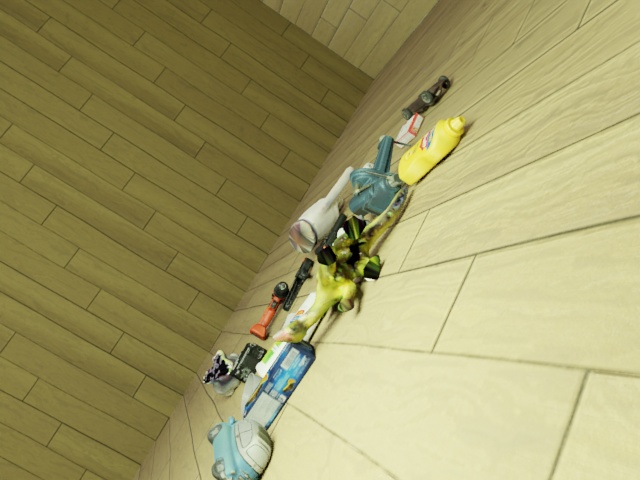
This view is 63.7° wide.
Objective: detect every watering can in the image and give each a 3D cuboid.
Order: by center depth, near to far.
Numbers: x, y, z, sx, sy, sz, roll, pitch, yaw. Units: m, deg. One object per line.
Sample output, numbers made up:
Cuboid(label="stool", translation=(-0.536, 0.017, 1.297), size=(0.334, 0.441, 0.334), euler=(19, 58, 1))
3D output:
Cuboid(label="watering can", translation=(0.005, -0.085, 1.688), size=(0.228, 0.104, 0.340), euler=(-45, -13, -34))

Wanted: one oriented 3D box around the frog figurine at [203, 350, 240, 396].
Cuboid(label="frog figurine", translation=(-0.299, 0.448, 1.706), size=(0.122, 0.140, 0.156), euler=(-6, -32, 15))

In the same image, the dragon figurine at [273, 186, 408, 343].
Cuboid(label="dragon figurine", translation=(0.049, 0.066, 1.109), size=(0.417, 0.122, 0.238), euler=(-47, -5, -29))
